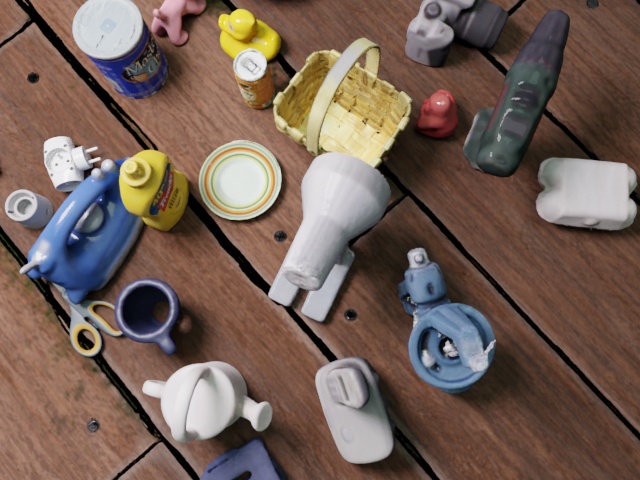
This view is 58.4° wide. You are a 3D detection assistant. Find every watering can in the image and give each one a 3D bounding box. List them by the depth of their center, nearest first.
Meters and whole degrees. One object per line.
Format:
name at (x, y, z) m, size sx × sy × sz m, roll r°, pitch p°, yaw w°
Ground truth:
watering can at (-0.153, 0.216, 0.773) m, size 0.173 × 0.194 × 0.101 m, roll -9°, pitch 79°, yaw -1°

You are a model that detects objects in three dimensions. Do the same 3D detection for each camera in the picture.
camera at (0.225, -0.355, 0.924) m, size 0.136 × 0.101 × 0.143 m, roll 25°, pitch 81°, yaw 5°

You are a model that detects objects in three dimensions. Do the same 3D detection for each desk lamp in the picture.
desk lamp at (0.007, 0.003, 0.801) m, size 0.118 × 0.213 × 0.203 m, roll 24°, pitch 81°, yaw 5°

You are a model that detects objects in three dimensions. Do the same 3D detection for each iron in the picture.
iron at (-0.341, -0.040, 0.849) m, size 0.118 × 0.141 × 0.258 m, roll 29°, pitch 81°, yaw 6°

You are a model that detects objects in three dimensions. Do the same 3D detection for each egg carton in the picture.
egg carton at (0.410, -0.071, 0.885) m, size 0.150 × 0.069 × 0.107 m, roll 5°, pitch 79°, yaw 1°

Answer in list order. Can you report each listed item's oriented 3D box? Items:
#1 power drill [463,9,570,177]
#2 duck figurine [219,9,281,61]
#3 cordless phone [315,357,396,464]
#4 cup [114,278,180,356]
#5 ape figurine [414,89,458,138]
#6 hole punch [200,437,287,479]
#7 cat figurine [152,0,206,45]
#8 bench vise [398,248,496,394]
power drill at (0.279, -0.189, 0.838) m, size 0.075 × 0.208 × 0.230 m, roll 21°, pitch 80°, yaw 5°
duck figurine at (-0.116, -0.338, 0.931) m, size 0.104 × 0.086 × 0.077 m, roll 15°, pitch 80°, yaw 3°
cordless phone at (0.051, 0.233, 0.773) m, size 0.094 × 0.185 × 0.147 m, roll -22°, pitch 80°, yaw -3°
cup at (-0.235, 0.117, 0.842) m, size 0.092 × 0.095 × 0.117 m, roll -33°, pitch 81°, yaw -5°
ape figurine at (0.186, -0.203, 0.900) m, size 0.078 × 0.092 × 0.076 m, roll -33°, pitch 81°, yaw -5°
hole punch at (-0.109, 0.343, 0.801) m, size 0.109 × 0.091 × 0.101 m, roll -34°, pitch 81°, yaw -5°
cat figurine at (-0.236, -0.404, 0.928) m, size 0.067 × 0.118 × 0.128 m, roll 23°, pitch 80°, yaw 5°
bench vise at (0.159, 0.115, 0.776) m, size 0.121 × 0.220 × 0.207 m, roll -36°, pitch 81°, yaw -6°
